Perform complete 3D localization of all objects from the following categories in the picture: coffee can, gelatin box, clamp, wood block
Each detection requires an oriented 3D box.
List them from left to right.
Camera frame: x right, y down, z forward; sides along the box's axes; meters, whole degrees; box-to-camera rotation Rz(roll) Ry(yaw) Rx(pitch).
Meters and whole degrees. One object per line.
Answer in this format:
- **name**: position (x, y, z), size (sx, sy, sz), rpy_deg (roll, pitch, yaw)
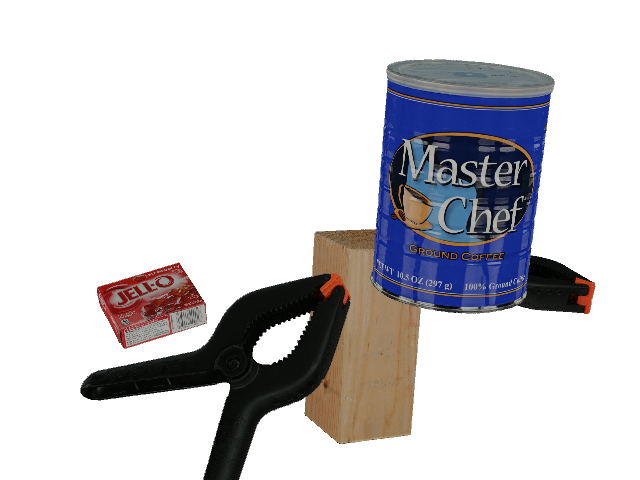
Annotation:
- **gelatin box**: position (-0.165, 0.062, 1.044), size (0.089, 0.030, 0.073), rpy_deg (-16, 38, -21)
- **clamp**: position (-0.068, 0.095, 0.785), size (0.165, 0.210, 0.036), rpy_deg (37, -13, 29)
- **wood block**: position (0.045, 0.098, 1.131), size (0.090, 0.206, 0.091), rpy_deg (-3, 14, -26)
- **coffee can**: position (0.088, -0.037, 0.676), size (0.103, 0.140, 0.103), rpy_deg (3, 17, -1)
- **clamp**: position (0.163, 0.025, 0.967), size (0.171, 0.039, 0.120), rpy_deg (15, 29, 15)
